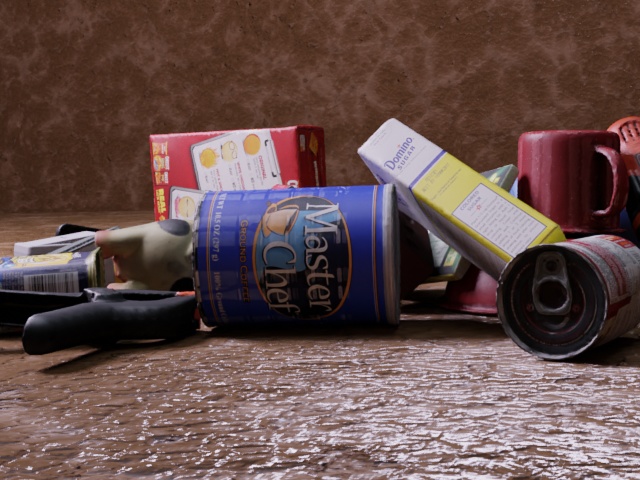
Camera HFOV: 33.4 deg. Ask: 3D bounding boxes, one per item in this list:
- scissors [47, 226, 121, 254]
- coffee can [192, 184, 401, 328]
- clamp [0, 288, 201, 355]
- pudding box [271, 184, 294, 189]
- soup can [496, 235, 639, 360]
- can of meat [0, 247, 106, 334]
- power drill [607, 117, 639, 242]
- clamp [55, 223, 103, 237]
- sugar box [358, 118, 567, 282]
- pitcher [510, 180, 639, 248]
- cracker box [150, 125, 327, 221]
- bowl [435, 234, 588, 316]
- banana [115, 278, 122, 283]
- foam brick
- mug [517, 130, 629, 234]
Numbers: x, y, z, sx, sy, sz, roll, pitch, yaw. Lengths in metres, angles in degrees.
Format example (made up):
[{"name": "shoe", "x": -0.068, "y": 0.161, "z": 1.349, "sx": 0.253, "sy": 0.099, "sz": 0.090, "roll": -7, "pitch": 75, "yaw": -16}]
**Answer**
[{"name": "scissors", "x": -0.253, "y": 0.030, "z": 0.906, "sx": 0.201, "sy": 0.016, "sz": 0.096, "roll": -20, "pitch": 19, "yaw": -19}, {"name": "coffee can", "x": -0.013, "y": 0.012, "z": 0.779, "sx": 0.140, "sy": 0.103, "sz": 0.102, "roll": -2, "pitch": 4, "yaw": 7}, {"name": "clamp", "x": -0.161, "y": 0.050, "z": 0.734, "sx": 0.120, "sy": 0.039, "sz": 0.171, "roll": 17, "pitch": 10, "yaw": 39}, {"name": "pudding box", "x": -0.006, "y": 0.001, "z": 0.934, "sx": 0.039, "sy": 0.113, "sz": 0.090, "roll": -46, "pitch": 9, "yaw": -3}, {"name": "soup can", "x": 0.160, "y": 0.033, "z": 0.657, "sx": 0.069, "sy": 0.068, "sz": 0.102, "roll": 1, "pitch": 4, "yaw": 33}, {"name": "can of meat", "x": -0.210, "y": 0.039, "z": 0.821, "sx": 0.084, "sy": 0.057, "sz": 0.102, "roll": -4, "pitch": 4, "yaw": -8}, {"name": "power drill", "x": 0.342, "y": -0.041, "z": 0.864, "sx": 0.187, "sy": 0.184, "sz": 0.057, "roll": -12, "pitch": -36, "yaw": 2}, {"name": "clamp", "x": -0.175, "y": 0.011, "z": 1.169, "sx": 0.164, "sy": 0.036, "sz": 0.210, "roll": 5, "pitch": -6, "yaw": 10}, {"name": "sugar box", "x": 0.111, "y": -0.017, "z": 0.783, "sx": 0.176, "sy": 0.048, "sz": 0.093, "roll": 43, "pitch": -4, "yaw": 40}, {"name": "pitcher", "x": 0.294, "y": -0.020, "z": 0.986, "sx": 0.243, "sy": 0.149, "sz": 0.145, "roll": -5, "pitch": 47, "yaw": 3}, {"name": "cracker box", "x": -0.096, "y": -0.048, "z": 1.262, "sx": 0.214, "sy": 0.164, "sz": 0.072, "roll": 0, "pitch": 6, "yaw": 31}, {"name": "bowl", "x": 0.174, "y": 0.025, "z": 0.866, "sx": 0.162, "sy": 0.055, "sz": 0.162, "roll": -1, "pitch": 4, "yaw": 0}, {"name": "banana", "x": -0.232, "y": 0.030, "z": 1.099, "sx": 0.198, "sy": 0.037, "sz": 0.069, "roll": 1, "pitch": 5, "yaw": 28}, {"name": "foam brick", "x": 0.056, "y": 0.007, "z": 0.873, "sx": 0.051, "sy": 0.053, "sz": 0.078, "roll": -41, "pitch": 22, "yaw": 20}, {"name": "mug", "x": 0.207, "y": -0.047, "z": 0.860, "sx": 0.093, "sy": 0.081, "sz": 0.117, "roll": -1, "pitch": 3, "yaw": -20}]
